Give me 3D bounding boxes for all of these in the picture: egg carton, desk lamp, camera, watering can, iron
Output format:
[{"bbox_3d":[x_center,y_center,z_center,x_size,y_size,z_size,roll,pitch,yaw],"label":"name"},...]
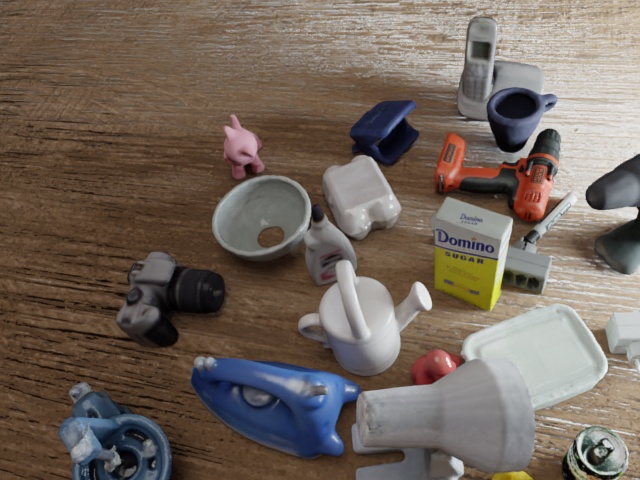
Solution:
[{"bbox_3d":[0.065,-0.074,0.962,0.107,0.069,0.150,-22,53,-3],"label":"egg carton"},{"bbox_3d":[0.126,0.220,0.649,0.203,0.214,0.118,-10,53,6],"label":"desk lamp"},{"bbox_3d":[-0.229,0.087,0.895,0.136,0.101,0.143,4,56,15],"label":"camera"},{"bbox_3d":[0.057,0.095,0.766,0.173,0.194,0.100,-29,54,-8],"label":"watering can"},{"bbox_3d":[-0.084,0.196,0.759,0.257,0.142,0.119,9,58,19],"label":"iron"}]

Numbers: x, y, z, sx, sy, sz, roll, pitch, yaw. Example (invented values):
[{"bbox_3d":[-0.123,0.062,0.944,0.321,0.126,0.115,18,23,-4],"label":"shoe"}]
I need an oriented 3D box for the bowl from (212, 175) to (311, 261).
[{"bbox_3d":[-0.090,-0.024,0.959,0.167,0.075,0.167,-6,54,9],"label":"bowl"}]

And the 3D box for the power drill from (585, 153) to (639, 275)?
[{"bbox_3d":[0.441,-0.046,0.770,0.230,0.209,0.075,-27,54,-7],"label":"power drill"}]

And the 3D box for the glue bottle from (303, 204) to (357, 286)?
[{"bbox_3d":[0.008,0.003,0.856,0.078,0.173,0.037,-25,53,-5],"label":"glue bottle"}]

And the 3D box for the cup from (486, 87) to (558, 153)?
[{"bbox_3d":[0.341,-0.201,0.974,0.117,0.095,0.091,-17,53,1],"label":"cup"}]

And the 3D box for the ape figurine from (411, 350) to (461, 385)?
[{"bbox_3d":[0.154,0.175,0.750,0.078,0.092,0.076,-34,55,-12],"label":"ape figurine"}]

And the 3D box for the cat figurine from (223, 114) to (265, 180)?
[{"bbox_3d":[-0.147,-0.177,1.054,0.067,0.118,0.127,-16,53,2],"label":"cat figurine"}]

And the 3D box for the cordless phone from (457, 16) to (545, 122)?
[{"bbox_3d":[0.314,-0.294,0.990,0.147,0.185,0.094,11,58,20],"label":"cordless phone"}]

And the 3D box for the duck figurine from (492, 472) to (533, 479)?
[{"bbox_3d":[0.233,0.304,0.644,0.077,0.086,0.104,-22,53,-3],"label":"duck figurine"}]

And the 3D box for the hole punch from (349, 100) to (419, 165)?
[{"bbox_3d":[0.112,-0.205,1.032,0.100,0.091,0.109,32,67,30],"label":"hole punch"}]

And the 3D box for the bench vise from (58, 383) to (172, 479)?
[{"bbox_3d":[-0.279,0.257,0.711,0.206,0.220,0.122,21,62,26],"label":"bench vise"}]
